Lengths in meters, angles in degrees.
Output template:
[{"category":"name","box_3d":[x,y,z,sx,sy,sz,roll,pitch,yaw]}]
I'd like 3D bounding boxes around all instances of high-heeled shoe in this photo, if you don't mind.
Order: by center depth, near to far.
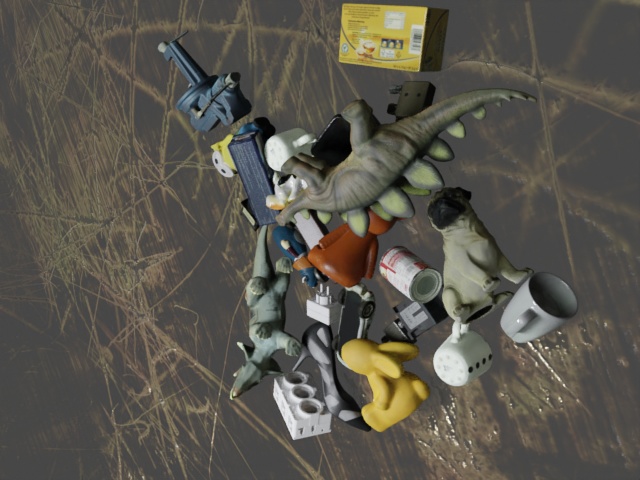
[{"category":"high-heeled shoe","box_3d":[0.050,0.296,1.190,0.249,0.086,0.145,39,98,5]}]

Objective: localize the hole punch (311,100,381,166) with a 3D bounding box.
[{"category":"hole punch","box_3d":[0.063,-0.178,0.985,0.116,0.092,0.142,39,131,-6]}]

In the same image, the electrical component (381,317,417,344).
[{"category":"electrical component","box_3d":[0.159,0.189,1.054,0.063,0.021,0.094,52,133,18]}]

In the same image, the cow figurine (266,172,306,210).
[{"category":"cow figurine","box_3d":[-0.036,-0.117,1.070,0.167,0.068,0.098,-13,76,21]}]

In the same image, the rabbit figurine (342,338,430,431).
[{"category":"rabbit figurine","box_3d":[0.116,0.257,1.030,0.173,0.122,0.162,48,136,4]}]

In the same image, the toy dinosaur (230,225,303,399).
[{"category":"toy dinosaur","box_3d":[-0.127,0.160,1.245,0.192,0.131,0.405,146,129,-61]}]

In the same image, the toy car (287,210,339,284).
[{"category":"toy car","box_3d":[-0.002,-0.003,1.122,0.089,0.053,0.202,-37,79,24]}]

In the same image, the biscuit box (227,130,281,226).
[{"category":"biscuit box","box_3d":[-0.129,-0.127,1.140,0.063,0.059,0.202,-10,121,13]}]

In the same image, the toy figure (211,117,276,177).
[{"category":"toy figure","box_3d":[-0.165,-0.202,1.192,0.180,0.089,0.082,-34,71,37]}]

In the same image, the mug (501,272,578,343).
[{"category":"mug","box_3d":[0.320,0.117,0.815,0.081,0.109,0.107,43,144,18]}]

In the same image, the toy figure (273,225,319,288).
[{"category":"toy figure","box_3d":[-0.046,0.033,1.169,0.154,0.064,0.057,53,136,14]}]

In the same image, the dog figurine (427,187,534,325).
[{"category":"dog figurine","box_3d":[0.228,0.027,0.889,0.172,0.121,0.191,-56,51,37]}]

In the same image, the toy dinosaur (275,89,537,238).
[{"category":"toy dinosaur","box_3d":[0.099,-0.130,0.867,0.471,0.105,0.198,-35,98,31]}]

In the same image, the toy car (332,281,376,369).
[{"category":"toy car","box_3d":[0.072,0.176,1.113,0.074,0.056,0.201,29,122,41]}]

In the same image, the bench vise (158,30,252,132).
[{"category":"bench vise","box_3d":[-0.269,-0.350,1.197,0.240,0.129,0.224,52,156,-8]}]

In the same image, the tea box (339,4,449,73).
[{"category":"tea box","box_3d":[0.116,-0.330,0.875,0.170,0.068,0.098,25,120,38]}]

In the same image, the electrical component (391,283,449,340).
[{"category":"electrical component","box_3d":[0.195,0.123,0.977,0.075,0.048,0.119,59,137,11]}]

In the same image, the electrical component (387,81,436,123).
[{"category":"electrical component","box_3d":[0.158,-0.220,0.895,0.102,0.045,0.078,7,81,40]}]

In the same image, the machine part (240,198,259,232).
[{"category":"machine part","box_3d":[-0.147,-0.089,1.247,0.084,0.039,0.138,52,136,29]}]

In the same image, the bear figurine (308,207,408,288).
[{"category":"bear figurine","box_3d":[0.073,-0.012,1.009,0.120,0.132,0.196,31,89,-5]}]
